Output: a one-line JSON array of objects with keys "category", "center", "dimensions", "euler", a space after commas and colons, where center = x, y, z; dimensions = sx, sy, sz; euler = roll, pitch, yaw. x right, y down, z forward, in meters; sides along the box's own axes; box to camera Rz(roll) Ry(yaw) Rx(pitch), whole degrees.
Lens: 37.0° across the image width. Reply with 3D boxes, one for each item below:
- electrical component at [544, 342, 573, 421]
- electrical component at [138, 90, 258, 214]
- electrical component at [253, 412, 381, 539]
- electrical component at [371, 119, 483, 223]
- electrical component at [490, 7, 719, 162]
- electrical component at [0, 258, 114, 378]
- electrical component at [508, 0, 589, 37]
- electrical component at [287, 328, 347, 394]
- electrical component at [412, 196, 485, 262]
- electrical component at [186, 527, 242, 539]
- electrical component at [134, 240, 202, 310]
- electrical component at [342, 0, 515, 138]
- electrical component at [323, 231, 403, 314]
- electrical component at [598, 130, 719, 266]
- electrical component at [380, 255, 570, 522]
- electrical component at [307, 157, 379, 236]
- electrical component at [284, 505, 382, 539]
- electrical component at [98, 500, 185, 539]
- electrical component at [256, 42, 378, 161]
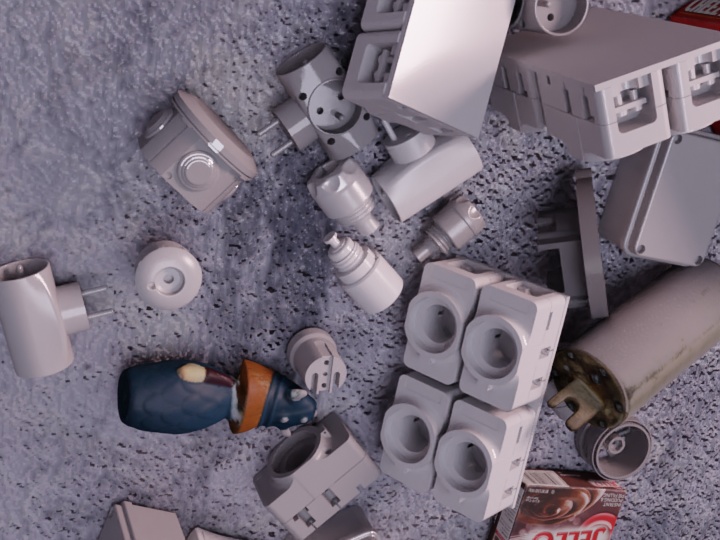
[{"category": "electrical component", "center": [0.181, 0.096, 0.936], "dimensions": [0.055, 0.055, 0.047], "euler": [-44, 112, 0]}, {"category": "electrical component", "center": [-0.115, -0.084, 0.760], "dimensions": [0.051, 0.080, 0.080], "euler": [-43, 116, 6]}, {"category": "electrical component", "center": [-0.039, 0.167, 0.890], "dimensions": [0.089, 0.050, 0.055], "euler": [-39, 116, -2]}, {"category": "electrical component", "center": [0.043, -0.089, 0.829], "dimensions": [0.077, 0.043, 0.079], "euler": [-33, 116, -5]}, {"category": "electrical component", "center": [0.174, -0.136, 0.777], "dimensions": [0.105, 0.186, 0.060], "euler": [-20, 114, -11]}, {"category": "electrical component", "center": [-0.221, 0.031, 0.784], "dimensions": [0.079, 0.043, 0.077], "euler": [-14, 112, -13]}, {"category": "electrical component", "center": [0.134, -0.217, 0.796], "dimensions": [0.044, 0.077, 0.079], "euler": [0, 108, -19]}, {"category": "electrical component", "center": [-0.034, 0.073, 0.859], "dimensions": [0.040, 0.046, 0.040], "euler": [-8, 115, -17]}, {"category": "electrical component", "center": [0.069, -0.030, 0.864], "dimensions": [0.061, 0.035, 0.035], "euler": [-39, 116, 1]}, {"category": "electrical component", "center": [-0.103, 0.261, 0.894], "dimensions": [0.096, 0.061, 0.061], "euler": [27, 98, -25]}, {"category": "electrical component", "center": [-0.144, -0.001, 0.788], "dimensions": [0.048, 0.062, 0.048], "euler": [-6, 110, -17]}, {"category": "electrical component", "center": [0.053, -0.179, 0.767], "dimensions": [0.089, 0.062, 0.150], "euler": [17, 87, -38]}, {"category": "electrical component", "center": [0.000, 0.000, 0.849], "dimensions": [0.040, 0.040, 0.078], "euler": [-43, 116, 0]}, {"category": "electrical component", "center": [0.260, -0.065, 0.903], "dimensions": [0.078, 0.057, 0.113], "euler": [9, 105, -21]}, {"category": "electrical component", "center": [0.087, 0.094, 0.866], "dimensions": [0.060, 0.105, 0.186], "euler": [-10, 116, -52]}, {"category": "electrical component", "center": [-0.008, -0.054, 0.825], "dimensions": [0.043, 0.043, 0.062], "euler": [-38, 117, -3]}, {"category": "electrical component", "center": [-0.011, 0.273, 0.932], "dimensions": [0.078, 0.057, 0.113], "euler": [-21, 114, -11]}, {"category": "electrical component", "center": [-0.177, 0.257, 0.843], "dimensions": [0.056, 0.109, 0.108], "euler": [18, 102, -26]}, {"category": "electrical component", "center": [-0.038, -0.114, 0.793], "dimensions": [0.079, 0.044, 0.077], "euler": [-35, 116, -4]}]
